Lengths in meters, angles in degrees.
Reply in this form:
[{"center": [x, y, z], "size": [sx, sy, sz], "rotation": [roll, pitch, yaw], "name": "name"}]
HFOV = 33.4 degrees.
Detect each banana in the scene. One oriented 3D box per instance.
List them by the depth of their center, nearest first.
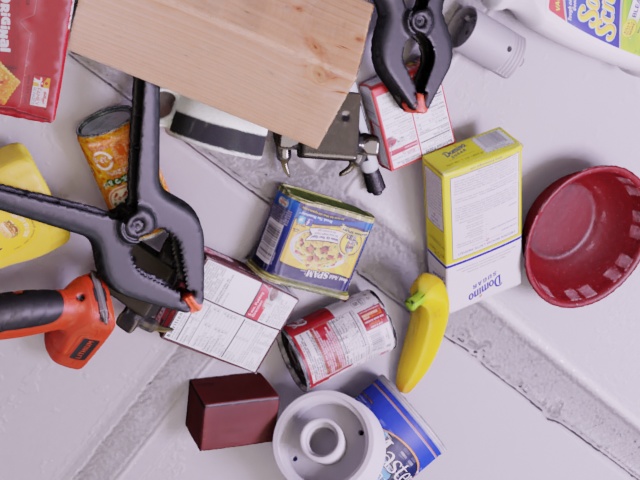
[{"center": [0.101, 0.087, 1.076], "size": [0.069, 0.037, 0.198], "rotation": [-40, 153, -22], "name": "banana"}]

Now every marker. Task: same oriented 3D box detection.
[{"center": [0.040, -0.094, 1.006], "size": [0.020, 0.020, 0.121], "rotation": [-26, 121, -13], "name": "marker"}]

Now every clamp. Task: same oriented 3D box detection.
[{"center": [-0.149, -0.026, 0.868], "size": [0.164, 0.036, 0.210], "rotation": [-43, 123, -7], "name": "clamp"}, {"center": [0.072, -0.200, 0.950], "size": [0.120, 0.039, 0.171], "rotation": [2, 93, -18], "name": "clamp"}]

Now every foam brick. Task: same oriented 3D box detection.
[{"center": [-0.086, 0.166, 1.041], "size": [0.078, 0.053, 0.051], "rotation": [-3, 113, -23], "name": "foam brick"}]

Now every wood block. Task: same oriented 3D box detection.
[{"center": [-0.075, -0.164, 0.815], "size": [0.206, 0.090, 0.091], "rotation": [21, 141, -9], "name": "wood block"}]

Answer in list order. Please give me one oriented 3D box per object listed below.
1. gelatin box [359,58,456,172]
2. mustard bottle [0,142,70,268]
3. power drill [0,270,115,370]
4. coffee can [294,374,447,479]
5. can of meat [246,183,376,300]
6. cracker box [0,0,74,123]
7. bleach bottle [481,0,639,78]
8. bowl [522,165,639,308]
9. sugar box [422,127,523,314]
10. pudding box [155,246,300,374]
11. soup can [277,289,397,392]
[{"center": [0.083, -0.119, 1.010], "size": [0.073, 0.030, 0.089], "rotation": [-25, 120, -15], "name": "gelatin box"}, {"center": [-0.306, 0.002, 0.858], "size": [0.191, 0.058, 0.096], "rotation": [-28, 135, -12], "name": "mustard bottle"}, {"center": [-0.277, 0.081, 0.879], "size": [0.187, 0.057, 0.185], "rotation": [-3, 154, -36], "name": "power drill"}, {"center": [0.044, 0.222, 1.099], "size": [0.140, 0.103, 0.102], "rotation": [-40, 123, -5], "name": "coffee can"}, {"center": [-0.007, 0.001, 1.004], "size": [0.101, 0.057, 0.084], "rotation": [15, 102, -31], "name": "can of meat"}, {"center": [-0.201, -0.190, 0.731], "size": [0.072, 0.214, 0.164], "rotation": [8, 109, -16], "name": "cracker box"}, {"center": [0.233, -0.224, 1.004], "size": [0.250, 0.068, 0.103], "rotation": [6, 106, -32], "name": "bleach bottle"}, {"center": [0.271, -0.011, 1.133], "size": [0.161, 0.055, 0.162], "rotation": [-10, 116, -22], "name": "bowl"}, {"center": [0.153, -0.017, 1.064], "size": [0.093, 0.048, 0.176], "rotation": [-21, 132, -17], "name": "sugar box"}, {"center": [-0.088, 0.066, 1.005], "size": [0.113, 0.039, 0.090], "rotation": [26, 100, -30], "name": "pudding box"}, {"center": [0.016, 0.098, 1.051], "size": [0.102, 0.069, 0.068], "rotation": [-23, 120, -15], "name": "soup can"}]
